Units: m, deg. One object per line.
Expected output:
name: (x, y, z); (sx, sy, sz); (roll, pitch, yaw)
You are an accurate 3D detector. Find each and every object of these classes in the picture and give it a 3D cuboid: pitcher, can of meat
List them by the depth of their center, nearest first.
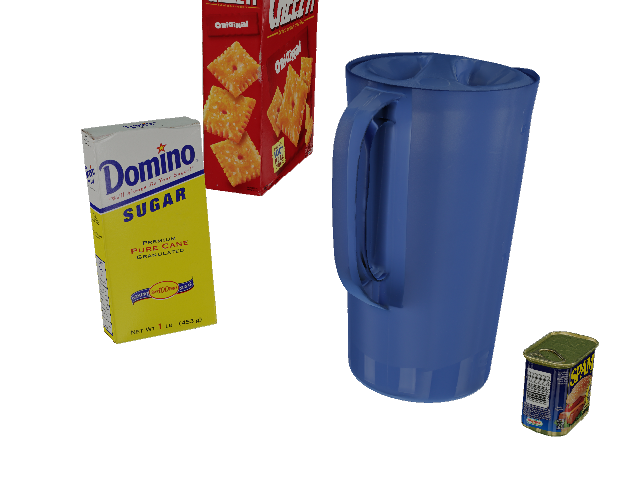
pitcher: (0.072, -0.008, 0.765); (0.149, 0.243, 0.145); (0, 20, -7)
can of meat: (0.256, 0.154, 1.149); (0.058, 0.084, 0.101); (11, 17, 32)

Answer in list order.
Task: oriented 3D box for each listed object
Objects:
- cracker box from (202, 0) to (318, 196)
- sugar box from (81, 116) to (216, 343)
cracker box: (-0.056, -0.171, 1.065); (0.072, 0.214, 0.164); (9, 22, 16)
sugar box: (-0.141, -0.010, 0.889); (0.093, 0.176, 0.048); (-11, 19, -24)
